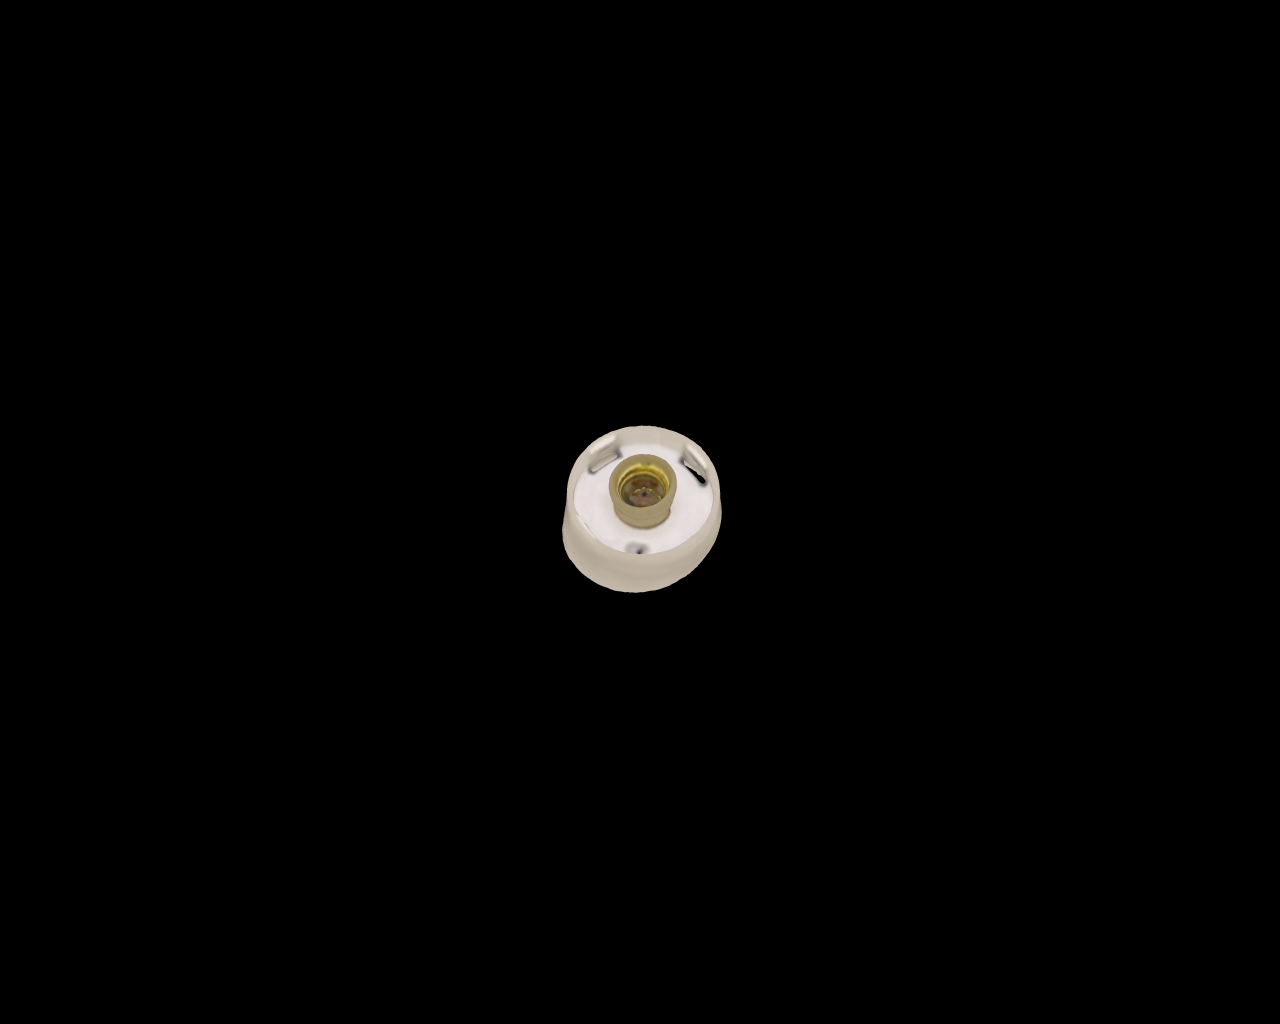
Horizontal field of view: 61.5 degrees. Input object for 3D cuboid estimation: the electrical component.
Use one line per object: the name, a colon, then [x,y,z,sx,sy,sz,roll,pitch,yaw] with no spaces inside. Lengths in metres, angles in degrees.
electrical component: [0.001,-0.003,0.650,0.099,0.099,0.064,0,-30,0]
